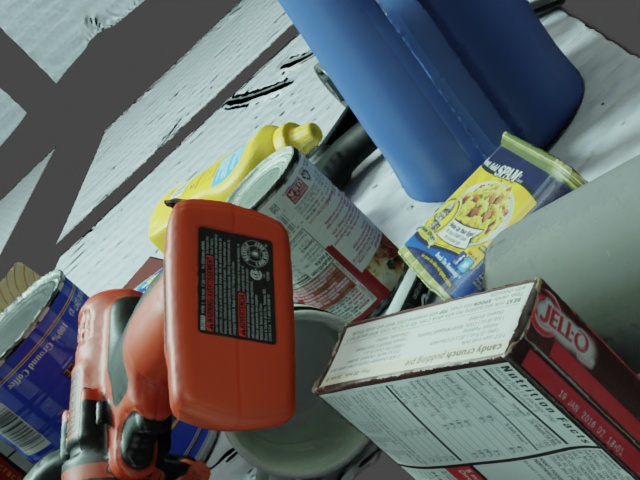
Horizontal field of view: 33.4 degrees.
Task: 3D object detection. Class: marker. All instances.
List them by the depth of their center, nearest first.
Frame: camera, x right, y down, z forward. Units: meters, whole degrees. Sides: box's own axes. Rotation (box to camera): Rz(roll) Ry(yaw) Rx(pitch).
[{"bbox_3d":[0.055,0.025,0.604,0.020,0.020,0.121,-23,29,47],"label":"marker"}]

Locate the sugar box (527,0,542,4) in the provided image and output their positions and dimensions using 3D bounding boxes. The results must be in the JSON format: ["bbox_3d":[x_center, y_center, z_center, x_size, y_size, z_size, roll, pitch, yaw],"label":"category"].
[{"bbox_3d":[0.120,-0.214,0.809,0.048,0.093,0.177,-23,8,-36],"label":"sugar box"}]

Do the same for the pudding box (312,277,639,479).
[{"bbox_3d":[0.065,0.063,0.398,0.114,0.090,0.039,-21,31,51],"label":"pudding box"}]

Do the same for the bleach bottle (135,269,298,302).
[{"bbox_3d":[-0.107,0.055,0.770,0.251,0.068,0.102,-32,20,19],"label":"bleach bottle"}]

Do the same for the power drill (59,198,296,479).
[{"bbox_3d":[-0.076,0.081,0.497,0.188,0.057,0.184,-44,44,49],"label":"power drill"}]

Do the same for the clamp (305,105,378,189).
[{"bbox_3d":[0.006,-0.061,0.855,0.171,0.039,0.120,-43,9,-6],"label":"clamp"}]

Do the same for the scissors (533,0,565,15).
[{"bbox_3d":[0.094,-0.147,0.844,0.096,0.016,0.202,-30,10,-30],"label":"scissors"}]

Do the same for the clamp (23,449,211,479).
[{"bbox_3d":[-0.153,0.186,0.596,0.210,0.164,0.036,-21,-2,4],"label":"clamp"}]

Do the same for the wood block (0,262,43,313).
[{"bbox_3d":[-0.284,0.108,0.969,0.090,0.090,0.206,-57,11,-31],"label":"wood block"}]

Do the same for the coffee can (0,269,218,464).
[{"bbox_3d":[-0.148,0.102,0.679,0.103,0.140,0.103,-39,20,17],"label":"coffee can"}]

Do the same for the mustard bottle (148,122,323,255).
[{"bbox_3d":[-0.070,-0.054,0.961,0.192,0.058,0.096,-31,16,37],"label":"mustard bottle"}]

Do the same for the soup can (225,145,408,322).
[{"bbox_3d":[-0.004,0.001,0.649,0.069,0.102,0.068,-40,19,17],"label":"soup can"}]

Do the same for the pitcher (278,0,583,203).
[{"bbox_3d":[0.045,-0.145,0.632,0.149,0.242,0.144,-7,40,51],"label":"pitcher"}]

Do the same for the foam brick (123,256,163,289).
[{"bbox_3d":[-0.129,0.050,0.880,0.051,0.053,0.078,-50,20,-13],"label":"foam brick"}]

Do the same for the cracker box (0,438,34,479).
[{"bbox_3d":[-0.253,0.183,0.698,0.072,0.164,0.213,-20,31,47],"label":"cracker box"}]

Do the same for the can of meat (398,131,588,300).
[{"bbox_3d":[0.092,0.002,0.519,0.084,0.057,0.102,-46,18,5],"label":"can of meat"}]
